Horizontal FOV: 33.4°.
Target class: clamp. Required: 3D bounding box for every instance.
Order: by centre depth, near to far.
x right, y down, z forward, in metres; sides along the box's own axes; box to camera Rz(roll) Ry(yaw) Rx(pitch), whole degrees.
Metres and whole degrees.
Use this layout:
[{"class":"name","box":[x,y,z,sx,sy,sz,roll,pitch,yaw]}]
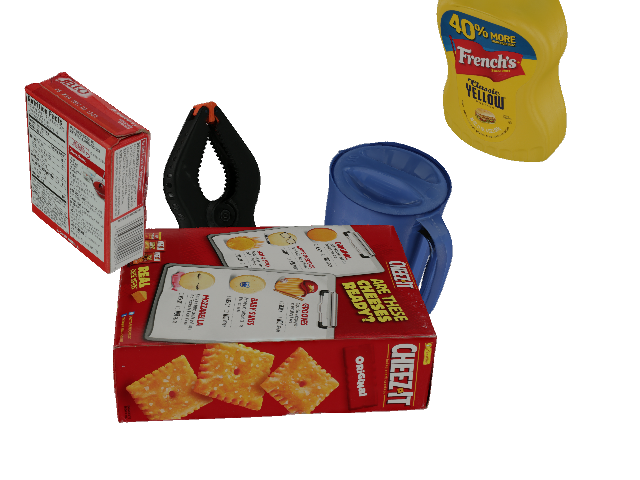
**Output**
[{"class":"clamp","box":[-0.085,-0.018,0.964,0.164,0.210,0.036,-1,1,-34]}]

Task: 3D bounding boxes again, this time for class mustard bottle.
[{"class":"mustard bottle","box":[0.132,-0.145,0.776,0.096,0.058,0.191,28,-29,29]}]

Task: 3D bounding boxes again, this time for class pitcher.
[{"class":"pitcher","box":[0.066,0.025,1.204,0.145,0.243,0.149,11,39,3]}]

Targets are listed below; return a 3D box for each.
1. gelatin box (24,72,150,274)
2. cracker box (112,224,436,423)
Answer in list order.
[{"class":"gelatin box","box":[-0.129,-0.037,0.590,0.073,0.089,0.030,34,44,28]},{"class":"cracker box","box":[-0.039,0.056,0.777,0.213,0.072,0.164,-1,29,-7]}]
